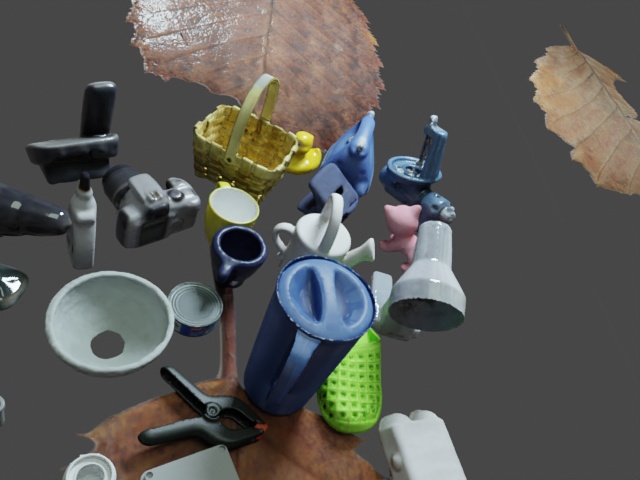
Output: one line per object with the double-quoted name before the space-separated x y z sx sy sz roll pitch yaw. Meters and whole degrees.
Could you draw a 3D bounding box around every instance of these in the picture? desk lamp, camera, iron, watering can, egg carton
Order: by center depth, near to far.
"egg carton" 0.146 0.323 0.836 0.107 0.069 0.150 1 49 -25
"desk lamp" 0.160 0.082 0.968 0.118 0.213 0.203 18 44 -9
"camera" -0.297 -0.076 0.981 0.143 0.100 0.136 -24 62 -40
"watering can" 0.009 0.002 0.986 0.173 0.194 0.100 1 49 -25
"iron" 0.086 -0.215 1.270 0.118 0.141 0.258 23 43 -4

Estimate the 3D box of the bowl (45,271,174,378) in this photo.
"bowl" -0.294 0.129 0.805 0.168 0.074 0.167 14 44 -14

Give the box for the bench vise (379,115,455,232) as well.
"bench vise" 0.234 -0.139 1.212 0.207 0.219 0.122 43 45 17

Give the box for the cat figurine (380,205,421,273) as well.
"cat figurine" 0.176 -0.015 1.139 0.127 0.117 0.067 44 46 18

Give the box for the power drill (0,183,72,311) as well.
"power drill" -0.444 -0.001 0.759 0.230 0.208 0.075 20 43 -8

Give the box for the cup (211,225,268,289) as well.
"cup" -0.145 0.045 0.943 0.091 0.095 0.118 25 43 -1

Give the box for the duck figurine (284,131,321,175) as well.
"duck figurine" -0.039 -0.194 1.230 0.105 0.086 0.077 -7 52 -31

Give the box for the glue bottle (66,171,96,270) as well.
"glue bottle" -0.356 -0.035 0.860 0.037 0.173 0.078 -6 52 -30

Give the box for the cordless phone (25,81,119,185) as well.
"cordless phone" -0.416 -0.193 0.973 0.148 0.185 0.094 -20 60 -38

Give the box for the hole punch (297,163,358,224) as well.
"hole punch" 0.026 -0.089 1.157 0.101 0.091 0.109 33 43 7
